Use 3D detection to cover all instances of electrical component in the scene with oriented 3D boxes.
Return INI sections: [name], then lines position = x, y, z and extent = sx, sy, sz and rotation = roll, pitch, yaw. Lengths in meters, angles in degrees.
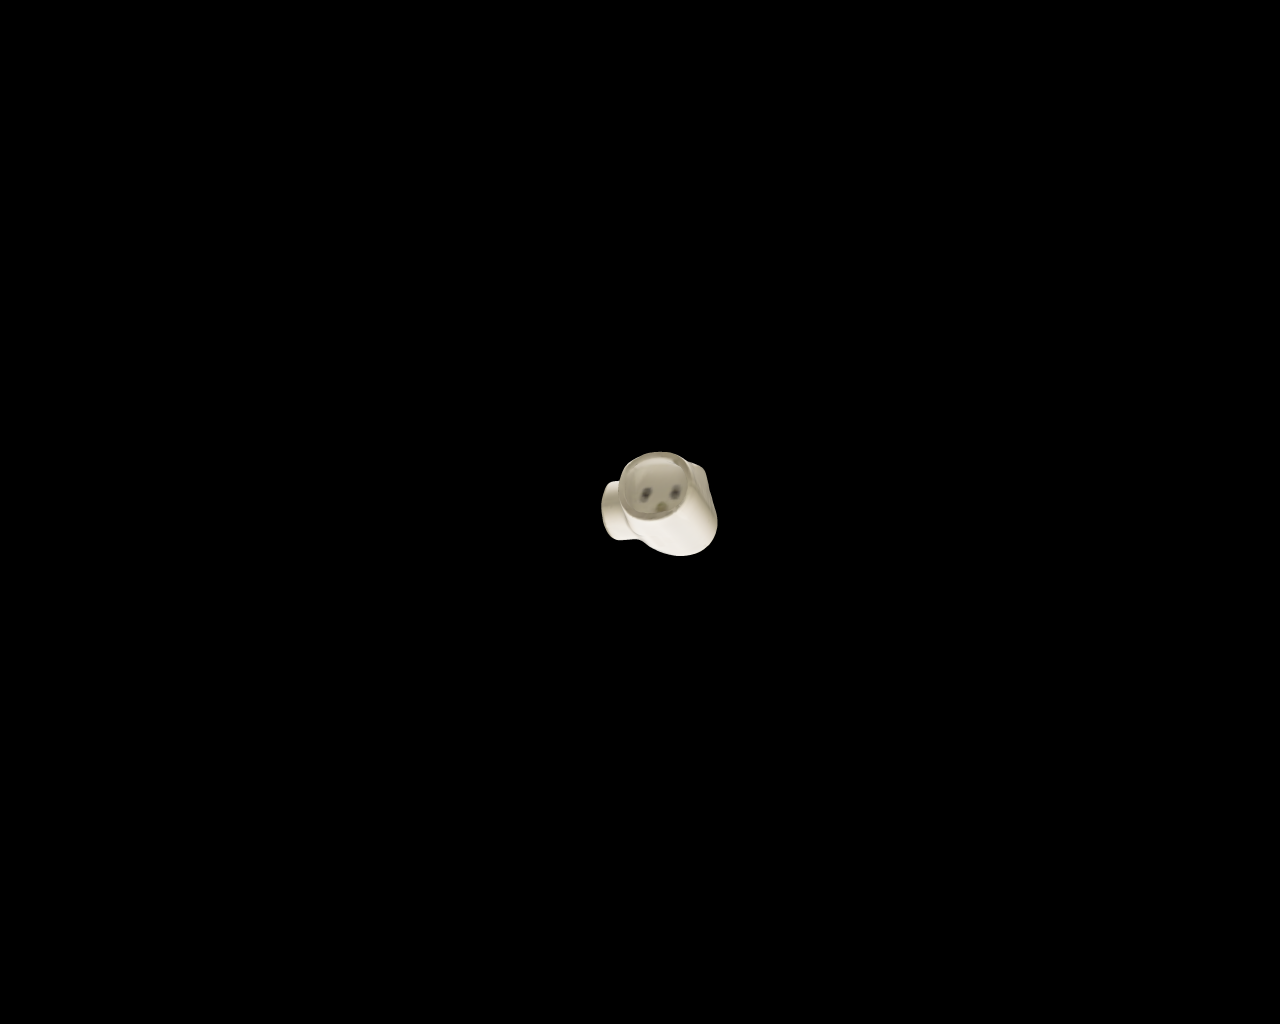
[electrical component]
position = 0.001, -0.003, 0.650
extent = 0.079, 0.043, 0.077
rotation = -5, -19, 15
